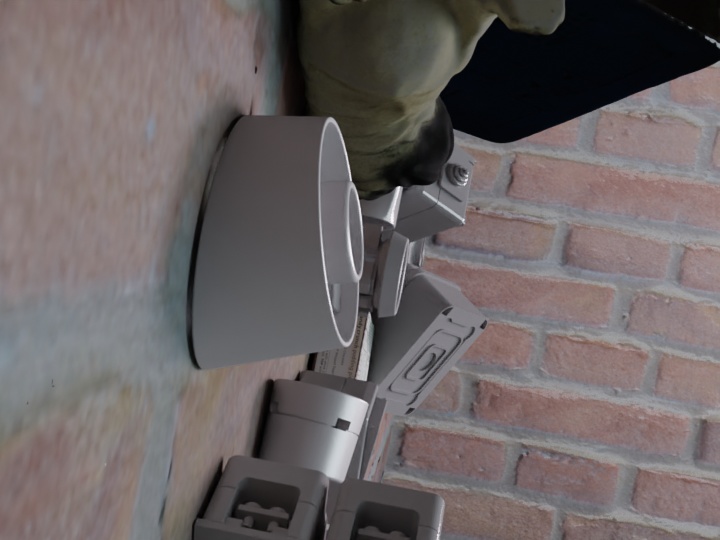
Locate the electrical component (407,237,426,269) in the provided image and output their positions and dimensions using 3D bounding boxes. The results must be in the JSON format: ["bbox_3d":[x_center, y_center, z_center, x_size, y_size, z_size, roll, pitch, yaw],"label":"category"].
[{"bbox_3d":[0.032,-0.050,0.953,0.105,0.060,0.186,95,7,-46],"label":"electrical component"}]

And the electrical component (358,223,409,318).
[{"bbox_3d":[0.000,0.000,0.709,0.058,0.057,0.078,91,10,-59],"label":"electrical component"}]

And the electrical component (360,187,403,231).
[{"bbox_3d":[0.009,-0.074,0.736,0.079,0.044,0.077,72,29,-79],"label":"electrical component"}]

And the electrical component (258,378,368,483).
[{"bbox_3d":[-0.028,0.091,0.608,0.055,0.055,0.047,79,25,-76],"label":"electrical component"}]

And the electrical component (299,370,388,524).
[{"bbox_3d":[-0.020,0.123,0.709,0.061,0.061,0.096,-62,161,-74],"label":"electrical component"}]

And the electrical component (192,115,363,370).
[{"bbox_3d":[-0.033,-0.012,0.422,0.099,0.064,0.099,-4,90,-82],"label":"electrical component"}]

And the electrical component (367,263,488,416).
[{"bbox_3d":[0.038,0.057,0.878,0.113,0.057,0.078,-51,146,13],"label":"electrical component"}]

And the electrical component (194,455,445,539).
[{"bbox_3d":[-0.025,0.185,0.524,0.060,0.105,0.186,-70,169,-61],"label":"electrical component"}]

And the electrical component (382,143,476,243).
[{"bbox_3d":[0.039,-0.064,0.803,0.096,0.061,0.061,-19,-131,45],"label":"electrical component"}]
